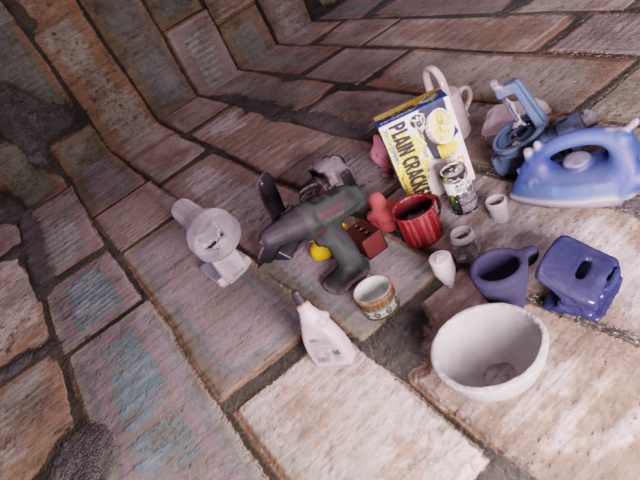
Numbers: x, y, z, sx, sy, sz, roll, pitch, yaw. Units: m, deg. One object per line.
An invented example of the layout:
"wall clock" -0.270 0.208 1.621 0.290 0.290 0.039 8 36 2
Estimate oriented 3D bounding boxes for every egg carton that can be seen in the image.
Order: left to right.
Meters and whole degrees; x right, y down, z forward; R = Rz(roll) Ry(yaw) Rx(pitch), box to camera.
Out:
"egg carton" 0.451 -0.271 1.317 0.149 0.070 0.107 -6 38 32

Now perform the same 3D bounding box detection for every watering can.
"watering can" 0.294 -0.334 1.411 0.173 0.194 0.100 -43 34 -22

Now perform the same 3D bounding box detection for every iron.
"iron" 0.465 -0.143 1.055 0.257 0.142 0.119 -6 38 32

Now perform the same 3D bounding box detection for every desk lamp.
"desk lamp" -0.254 0.004 1.331 0.118 0.214 0.202 -41 34 -19

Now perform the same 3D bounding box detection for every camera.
"camera" 0.004 -0.153 1.464 0.137 0.101 0.142 -36 32 -12

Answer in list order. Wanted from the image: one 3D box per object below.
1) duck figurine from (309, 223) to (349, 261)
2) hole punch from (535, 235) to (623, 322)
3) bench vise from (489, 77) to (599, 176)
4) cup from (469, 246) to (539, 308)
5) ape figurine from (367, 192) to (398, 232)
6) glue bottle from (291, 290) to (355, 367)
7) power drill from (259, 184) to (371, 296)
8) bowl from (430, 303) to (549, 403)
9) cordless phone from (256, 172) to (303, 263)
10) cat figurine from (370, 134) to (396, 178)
"duck figurine" 0.013 -0.014 1.273 0.104 0.086 0.077 -31 32 -4
"hole punch" 0.396 0.054 0.873 0.100 0.091 0.109 11 49 46
"bench vise" 0.432 -0.245 1.150 0.207 0.220 0.121 -21 32 12
"cup" 0.306 0.067 0.921 0.118 0.095 0.091 -31 32 -4
"ape figurine" 0.135 -0.067 1.248 0.077 0.092 0.076 -20 33 13
"glue bottle" -0.005 0.148 0.970 0.078 0.173 0.037 -10 36 27
"power drill" 0.010 0.004 1.131 0.230 0.209 0.075 -40 34 -19
"bowl" 0.250 0.174 0.830 0.167 0.075 0.167 -20 33 14
"cordless phone" -0.118 -0.052 1.332 0.094 0.185 0.148 -8 37 29
"cat figurine" 0.171 -0.217 1.411 0.067 0.118 0.128 7 46 43
